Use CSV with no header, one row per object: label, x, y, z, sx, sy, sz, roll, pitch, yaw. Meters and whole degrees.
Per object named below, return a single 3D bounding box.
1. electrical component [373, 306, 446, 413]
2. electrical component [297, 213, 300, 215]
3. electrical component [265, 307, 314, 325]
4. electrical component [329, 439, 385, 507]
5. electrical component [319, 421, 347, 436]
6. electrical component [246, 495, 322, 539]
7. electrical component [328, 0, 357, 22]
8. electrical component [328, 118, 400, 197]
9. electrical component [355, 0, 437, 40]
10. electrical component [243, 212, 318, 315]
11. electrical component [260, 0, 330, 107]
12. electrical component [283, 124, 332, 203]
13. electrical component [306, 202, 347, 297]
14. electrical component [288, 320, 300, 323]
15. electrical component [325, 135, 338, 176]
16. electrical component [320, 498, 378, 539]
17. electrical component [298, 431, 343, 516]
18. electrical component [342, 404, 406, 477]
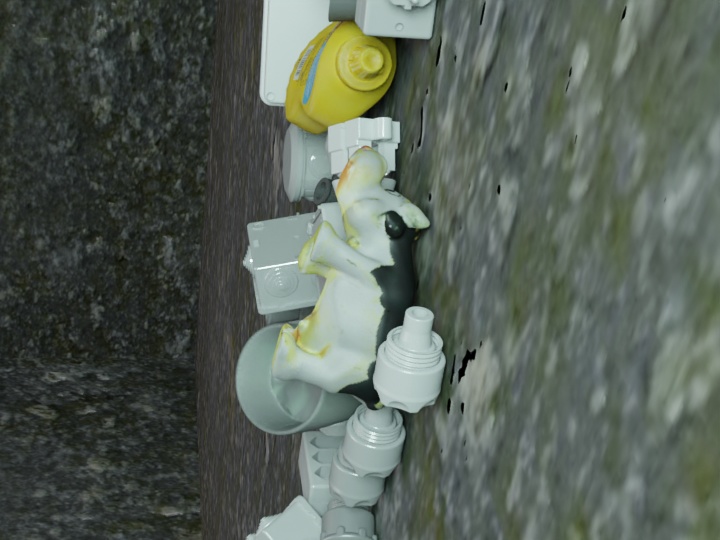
electrical component,0.032,0.053,0.668,0.043,0.043,0.062,-109,24,-59
electrical component,-0.057,-0.020,1.115,0.040,0.040,0.078,-159,70,-78
electrical component,-0.071,0.037,1.143,0.045,0.055,0.045,-179,90,-78
electrical component,0.000,0.145,0.816,0.043,0.043,0.062,-113,29,-63
electrical component,-0.020,0.121,0.919,0.062,0.048,0.048,108,161,-75
electrical component,-0.051,0.250,0.899,0.099,0.048,0.099,47,141,11
electrical component,0.006,-0.227,0.772,0.099,0.064,0.099,-179,90,-78
electrical component,0.003,-0.082,0.809,0.066,0.048,0.055,-5,85,57
electrical component,0.029,-0.191,0.696,0.075,0.047,0.083,-112,25,-63
electrical component,-0.054,-0.010,0.965,0.099,0.100,0.048,-108,9,-58
electrical component,-0.057,-0.216,1.044,0.057,0.078,0.113,-118,31,-73
electrical component,-0.046,-0.105,1.044,0.080,0.051,0.080,-179,90,-78
electrical component,0.000,0.000,0.803,0.062,0.061,0.096,135,127,-74
electrical component,-0.052,0.090,0.988,0.051,0.080,0.080,105,163,-66
electrical component,-0.009,-0.092,0.908,0.035,0.035,0.061,104,160,-47
electrical component,-0.009,0.198,0.857,0.048,0.048,0.062,106,168,-51
electrical component,-0.027,0.189,0.934,0.065,0.047,0.076,-104,19,-52
electrical component,0.012,0.113,0.763,0.043,0.043,0.062,-106,22,-56
